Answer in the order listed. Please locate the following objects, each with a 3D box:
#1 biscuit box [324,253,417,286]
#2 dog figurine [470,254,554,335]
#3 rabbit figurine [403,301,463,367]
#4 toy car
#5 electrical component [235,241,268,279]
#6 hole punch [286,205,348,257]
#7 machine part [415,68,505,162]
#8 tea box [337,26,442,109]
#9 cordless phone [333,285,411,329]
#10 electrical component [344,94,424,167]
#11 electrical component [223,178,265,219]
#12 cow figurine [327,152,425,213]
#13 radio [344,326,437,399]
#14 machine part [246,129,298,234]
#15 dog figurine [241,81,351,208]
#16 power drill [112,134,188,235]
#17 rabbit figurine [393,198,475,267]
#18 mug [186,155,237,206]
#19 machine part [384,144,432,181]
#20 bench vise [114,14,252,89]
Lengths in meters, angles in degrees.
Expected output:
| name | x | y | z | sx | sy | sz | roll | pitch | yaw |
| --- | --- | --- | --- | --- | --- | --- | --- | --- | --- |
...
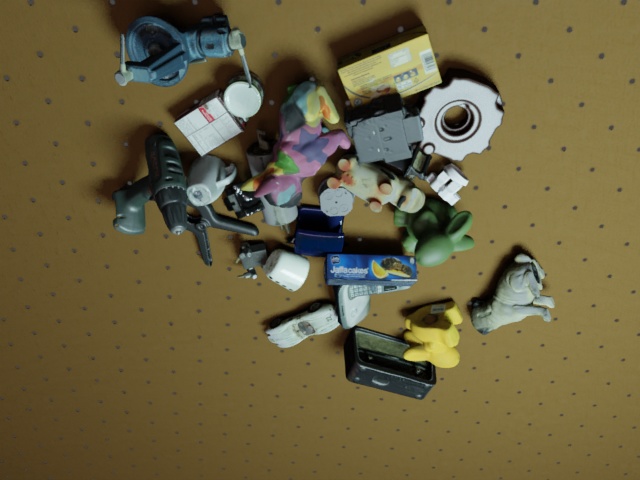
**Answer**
| name | x | y | z | sx | sy | sz | roll | pitch | yaw |
| --- | --- | --- | --- | --- | --- | --- | --- | --- | --- |
| biscuit box | 0.111 | 0.067 | 1.193 | 0.203 | 0.059 | 0.062 | 1 | 164 | -4 |
| dog figurine | 0.425 | 0.128 | 1.258 | 0.191 | 0.121 | 0.172 | -17 | 89 | 34 |
| rabbit figurine | 0.284 | 0.255 | 1.329 | 0.162 | 0.122 | 0.173 | -17 | 123 | 20 |
| toy car | -0.044 | 0.216 | 1.357 | 0.202 | 0.056 | 0.073 | -25 | 120 | 18 |
| electrical component | -0.157 | 0.047 | 1.241 | 0.078 | 0.045 | 0.102 | -6 | 137 | -10 |
| hole punch | -0.002 | -0.004 | 1.188 | 0.142 | 0.092 | 0.115 | 3 | 128 | -4 |
| machine part | 0.262 | -0.236 | 1.033 | 0.179 | 0.056 | 0.179 | 1 | 124 | 2 |
| tea box | 0.126 | -0.308 | 0.982 | 0.170 | 0.068 | 0.098 | -16 | 122 | 15 |
| cordless phone | 0.126 | 0.130 | 1.277 | 0.184 | 0.089 | 0.146 | -7 | 124 | 3 |
| electrical component | 0.120 | -0.202 | 0.990 | 0.134 | 0.058 | 0.114 | -12 | 138 | 14 |
| electrical component | -0.166 | -0.084 | 1.142 | 0.048 | 0.119 | 0.074 | -26 | 95 | -21 |
| cow figurine | 0.123 | -0.114 | 1.098 | 0.195 | 0.127 | 0.085 | 27 | 122 | 2 |
| radio | 0.177 | 0.314 | 1.367 | 0.230 | 0.131 | 0.073 | 16 | 125 | -8 |
| machine part | -0.099 | -0.118 | 1.120 | 0.079 | 0.079 | 0.242 | -8 | 124 | 8 |
| dog figurine | -0.061 | -0.168 | 1.004 | 0.219 | 0.109 | 0.191 | -39 | 122 | -15 |
| power drill | -0.345 | -0.083 | 1.089 | 0.086 | 0.232 | 0.207 | 6 | 153 | -40 |
| rabbit figurine | 0.241 | -0.003 | 1.123 | 0.159 | 0.170 | 0.121 | -9 | 124 | 10 |
| mug | -0.226 | -0.117 | 1.109 | 0.110 | 0.107 | 0.080 | -6 | 125 | 10 |
| machine part | 0.157 | -0.172 | 1.077 | 0.139 | 0.084 | 0.039 | 23 | 148 | -3 |
| bench vise | -0.248 | -0.312 | 0.910 | 0.224 | 0.241 | 0.128 | 14 | 129 | 12 |
